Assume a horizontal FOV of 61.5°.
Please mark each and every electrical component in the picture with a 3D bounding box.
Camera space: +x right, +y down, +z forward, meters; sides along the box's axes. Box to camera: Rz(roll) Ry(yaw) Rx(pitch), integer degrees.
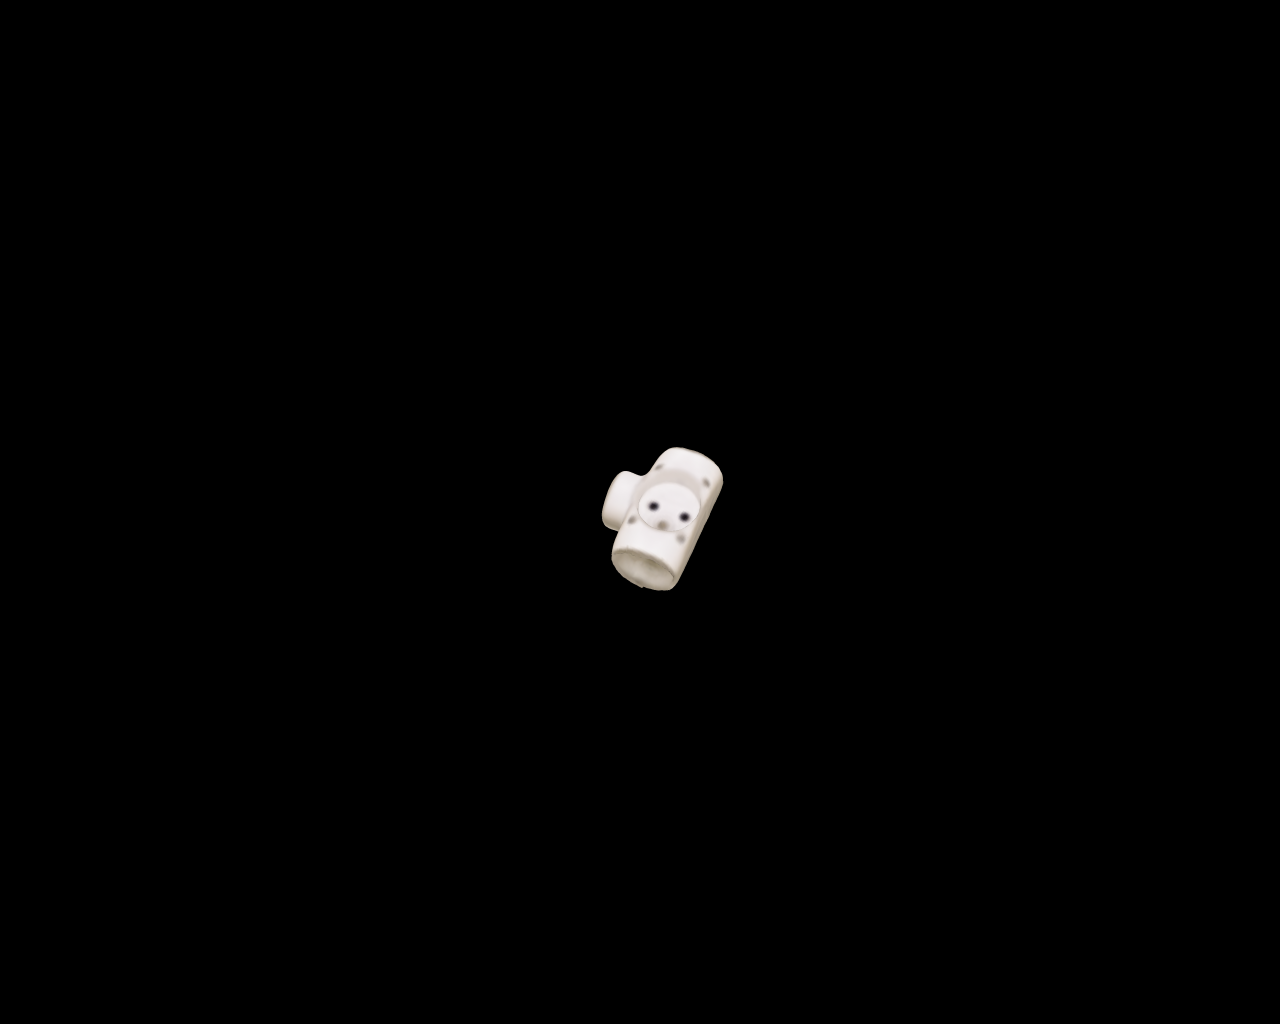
[{"bbox_3d":[0.001,-0.003,0.650,0.079,0.077,0.044,21,-28,12],"label":"electrical component"}]
